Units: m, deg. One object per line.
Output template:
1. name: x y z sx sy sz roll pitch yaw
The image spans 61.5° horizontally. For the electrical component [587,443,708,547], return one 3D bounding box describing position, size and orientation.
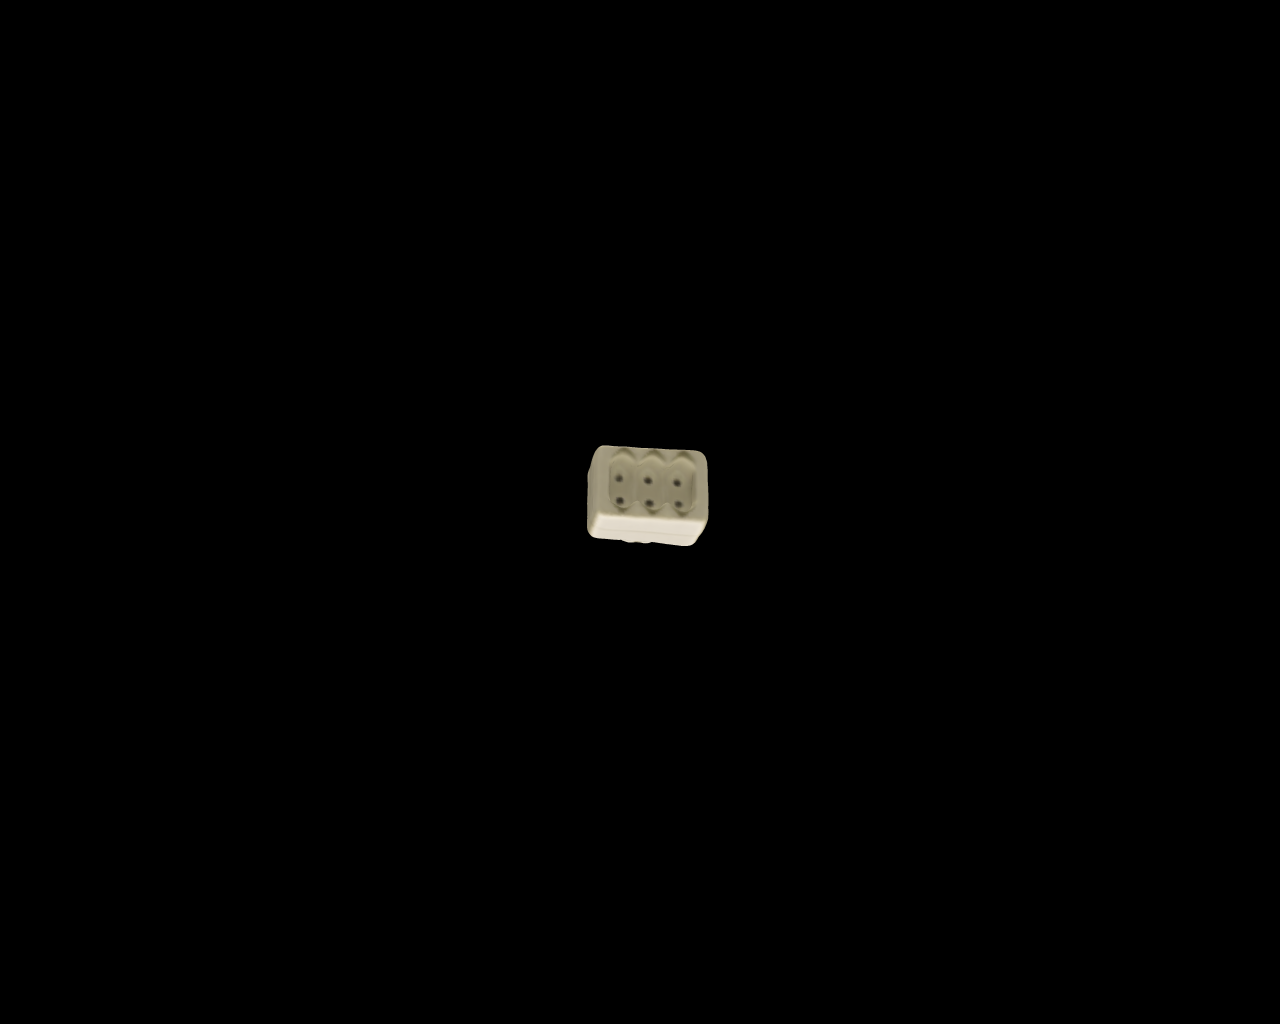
1. electrical component: 0.001 -0.003 0.650 0.066 0.047 0.076 4 -23 -9
